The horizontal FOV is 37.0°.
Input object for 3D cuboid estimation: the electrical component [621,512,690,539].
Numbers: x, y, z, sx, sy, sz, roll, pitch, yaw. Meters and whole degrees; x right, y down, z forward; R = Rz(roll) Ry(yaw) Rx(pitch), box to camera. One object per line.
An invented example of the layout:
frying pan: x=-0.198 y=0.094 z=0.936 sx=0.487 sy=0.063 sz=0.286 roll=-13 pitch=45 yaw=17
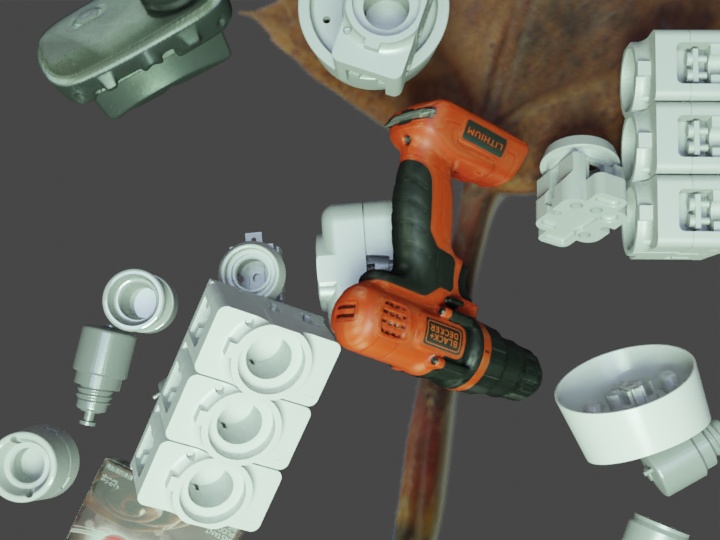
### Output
electrical component: x=0.204 y=0.205 z=0.760 sx=0.045 sy=0.045 sz=0.055 roll=22 pitch=85 yaw=4

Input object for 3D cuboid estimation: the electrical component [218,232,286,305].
electrical component: x=-0.076 y=0.005 z=0.783 sx=0.048 sy=0.055 sz=0.066 roll=-5 pitch=85 yaw=2

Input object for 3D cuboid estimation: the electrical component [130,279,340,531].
electrical component: x=-0.087 y=0.096 z=0.738 sx=0.089 sy=0.061 sz=0.150 roll=20 pitch=102 yaw=-22

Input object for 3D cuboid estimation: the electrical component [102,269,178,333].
electrical component: x=-0.159 y=0.023 z=0.784 sx=0.045 sy=0.055 sz=0.045 roll=0 pitch=85 yaw=2

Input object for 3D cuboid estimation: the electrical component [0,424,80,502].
electrical component: x=-0.238 y=0.141 z=0.780 sx=0.055 sy=0.047 sz=0.055 roll=0 pitch=85 yaw=2

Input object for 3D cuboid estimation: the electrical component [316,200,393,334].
electrical component: x=0.000 y=0.000 z=0.782 sx=0.059 sy=0.053 sz=0.095 roll=-4 pitch=85 yaw=2

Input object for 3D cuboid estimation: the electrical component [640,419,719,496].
electrical component: x=0.236 y=0.129 z=0.768 sx=0.078 sy=0.040 sz=0.040 roll=-29 pitch=84 yaw=-1

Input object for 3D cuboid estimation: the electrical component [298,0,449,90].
electrical component: x=0.011 y=-0.185 z=0.795 sx=0.108 sy=0.060 sz=0.108 roll=0 pitch=85 yaw=2

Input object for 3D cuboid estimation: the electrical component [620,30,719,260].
electrical component: x=0.222 y=-0.086 z=0.764 sx=0.062 sy=0.089 sz=0.150 roll=0 pitch=85 yaw=2

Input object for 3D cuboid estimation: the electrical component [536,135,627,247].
electrical component: x=0.159 y=-0.059 z=0.774 sx=0.058 sy=0.078 sz=0.057 roll=16 pitch=61 yaw=-20

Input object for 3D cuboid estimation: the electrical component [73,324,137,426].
electrical component: x=-0.191 y=0.075 z=0.788 sx=0.040 sy=0.040 sz=0.078 roll=13 pitch=85 yaw=3

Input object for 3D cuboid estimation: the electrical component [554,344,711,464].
electrical component: x=0.190 y=0.093 z=0.748 sx=0.099 sy=0.099 sz=0.064 roll=-22 pitch=90 yaw=0

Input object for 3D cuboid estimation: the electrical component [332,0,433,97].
electrical component: x=0.018 y=-0.173 z=0.733 sx=0.050 sy=0.055 sz=0.089 roll=19 pitch=86 yaw=3

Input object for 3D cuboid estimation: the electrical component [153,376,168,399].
electrical component: x=-0.110 y=0.082 z=0.785 sx=0.078 sy=0.040 sz=0.040 roll=-32 pitch=85 yaw=-1
